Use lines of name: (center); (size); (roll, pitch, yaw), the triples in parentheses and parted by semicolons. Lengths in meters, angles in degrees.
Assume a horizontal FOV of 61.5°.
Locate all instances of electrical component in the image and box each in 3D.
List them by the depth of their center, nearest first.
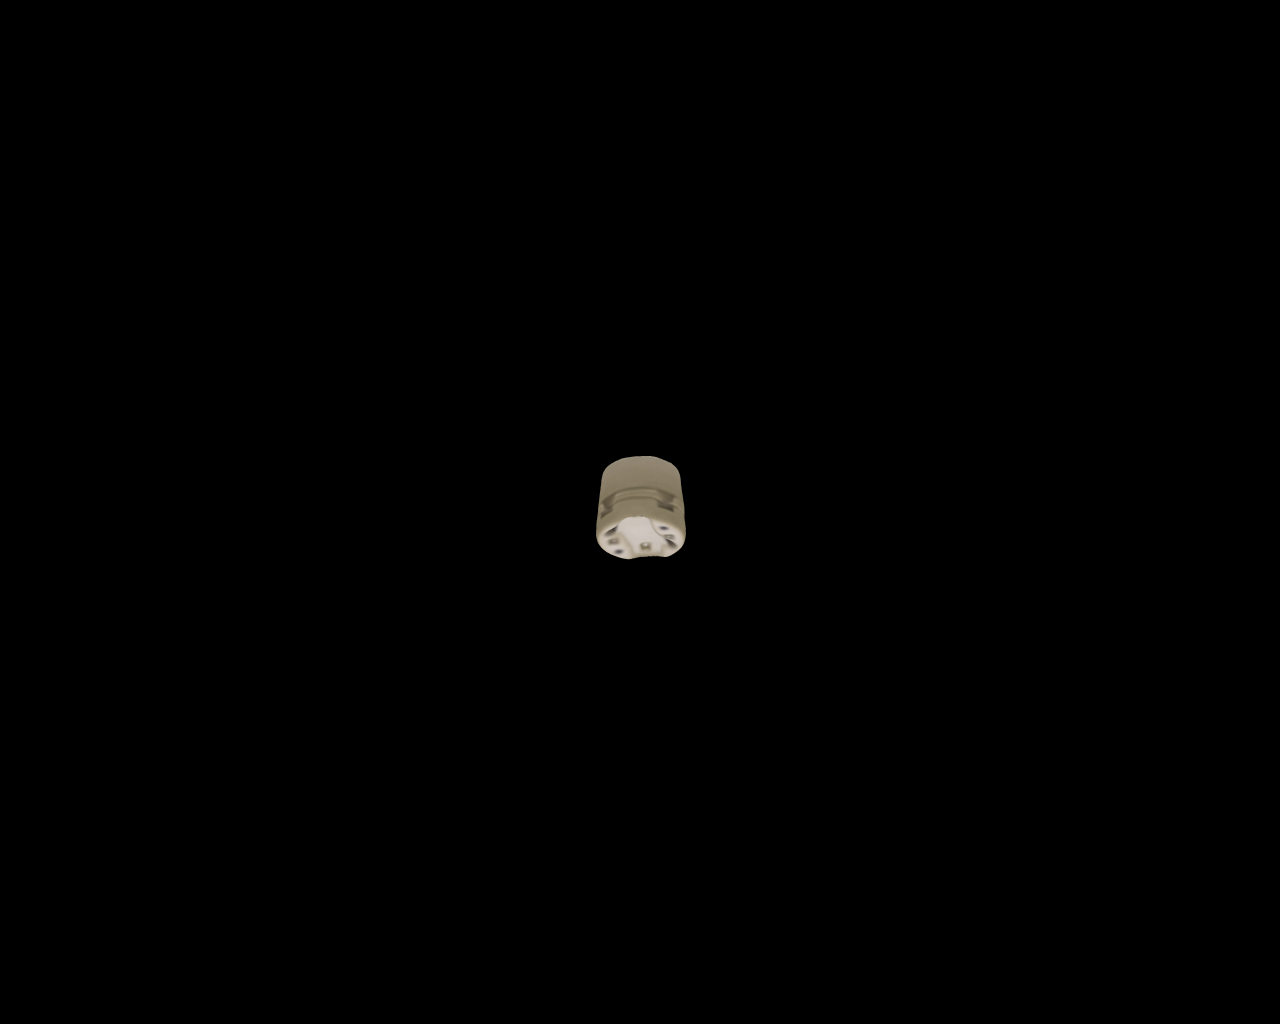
electrical component: (0.001, -0.003, 0.650); (0.055, 0.047, 0.055); (0, -31, 0)
